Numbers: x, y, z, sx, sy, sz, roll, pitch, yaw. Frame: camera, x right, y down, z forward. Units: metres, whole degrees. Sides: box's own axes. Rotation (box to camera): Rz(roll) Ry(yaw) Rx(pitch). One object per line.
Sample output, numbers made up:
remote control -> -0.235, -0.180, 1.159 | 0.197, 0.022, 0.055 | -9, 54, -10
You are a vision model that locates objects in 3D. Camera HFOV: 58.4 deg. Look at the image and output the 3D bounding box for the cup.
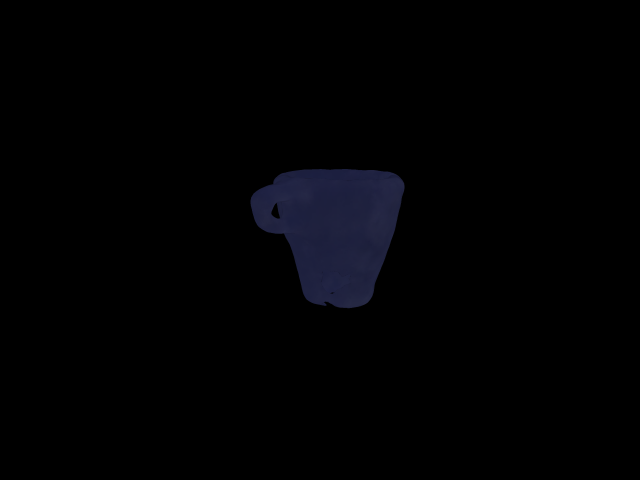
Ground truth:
cup -> 0.004, 0.001, 0.400 | 0.118, 0.095, 0.091 | -11, 16, -41
